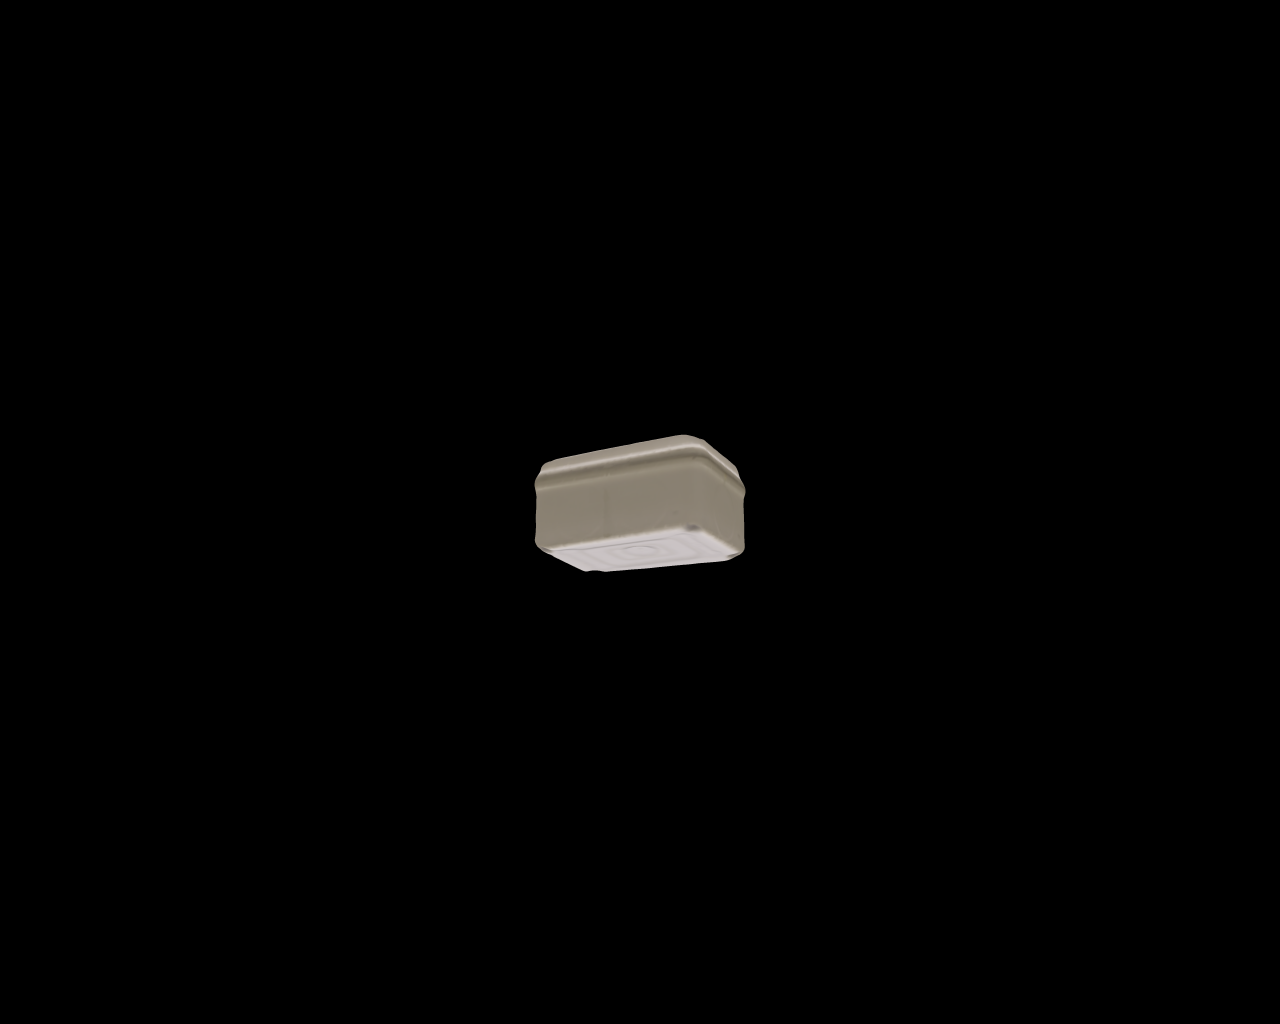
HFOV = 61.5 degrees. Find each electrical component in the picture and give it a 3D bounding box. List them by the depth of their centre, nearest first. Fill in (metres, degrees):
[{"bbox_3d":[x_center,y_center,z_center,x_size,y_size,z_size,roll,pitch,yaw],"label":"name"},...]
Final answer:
[{"bbox_3d":[0.001,-0.003,0.650,0.113,0.057,0.078,-8,-19,24],"label":"electrical component"}]
